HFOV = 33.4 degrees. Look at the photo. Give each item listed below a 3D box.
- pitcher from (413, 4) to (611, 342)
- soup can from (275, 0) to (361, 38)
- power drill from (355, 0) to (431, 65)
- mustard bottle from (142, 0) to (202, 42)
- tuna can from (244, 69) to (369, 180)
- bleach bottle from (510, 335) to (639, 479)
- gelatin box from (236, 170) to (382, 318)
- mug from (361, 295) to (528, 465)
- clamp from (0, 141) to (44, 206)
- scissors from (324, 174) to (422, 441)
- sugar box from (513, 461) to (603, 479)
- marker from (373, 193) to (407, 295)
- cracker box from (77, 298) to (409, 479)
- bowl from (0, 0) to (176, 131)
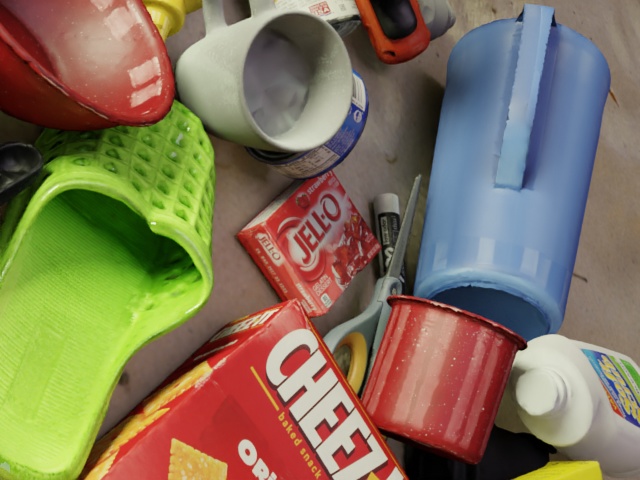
[{"bbox_3d":[0.144,-0.048,0.809,0.149,0.145,0.242,36,52,-29],"label":"pitcher"},{"bbox_3d":[-0.020,-0.187,0.753,0.068,0.069,0.102,-22,88,-49],"label":"soup can"},{"bbox_3d":[0.034,-0.227,0.766,0.187,0.057,0.184,7,59,-87],"label":"power drill"},{"bbox_3d":[-0.100,-0.202,0.682,0.096,0.058,0.191,15,62,-24],"label":"mustard bottle"},{"bbox_3d":[-0.010,-0.083,0.700,0.033,0.086,0.086,30,52,-45],"label":"tuna can"},{"bbox_3d":[0.193,0.123,0.772,0.250,0.068,0.102,21,44,-62],"label":"bleach bottle"},{"bbox_3d":[-0.005,0.001,0.710,0.073,0.030,0.089,57,42,-11],"label":"gelatin box"},{"bbox_3d":[0.072,0.091,0.675,0.093,0.117,0.081,20,78,-2],"label":"mug"},{"bbox_3d":[-0.189,0.000,0.474,0.171,0.039,0.120,-56,158,-4],"label":"clamp"},{"bbox_3d":[0.034,0.037,0.711,0.096,0.016,0.202,25,67,-50],"label":"scissors"},{"bbox_3d":[0.119,0.196,0.646,0.175,0.048,0.093,-4,82,-50],"label":"sugar box"},{"bbox_3d":[0.052,0.025,0.767,0.020,0.020,0.121,16,62,-41],"label":"marker"},{"bbox_3d":[-0.044,0.154,0.567,0.164,0.072,0.213,59,41,-9],"label":"cracker box"},{"bbox_3d":[-0.150,-0.113,0.554,0.162,0.055,0.162,45,25,-28],"label":"bowl"}]
